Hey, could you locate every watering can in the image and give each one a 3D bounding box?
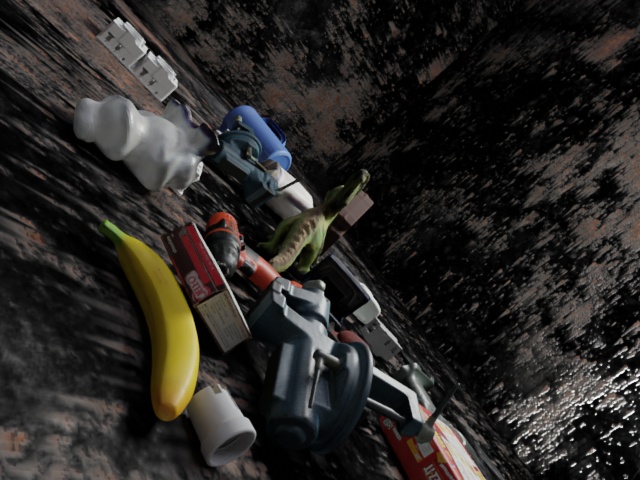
[{"bbox_3d":[-0.113,-0.130,1.443,0.221,0.104,0.351,44,-6,-29],"label":"watering can"}]

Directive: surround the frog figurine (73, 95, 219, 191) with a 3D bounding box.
[{"bbox_3d":[-0.235,-0.123,0.666,0.161,0.120,0.139,-16,69,-44],"label":"frog figurine"}]

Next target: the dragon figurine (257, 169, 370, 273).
[{"bbox_3d":[0.003,-0.051,1.010,0.122,0.242,0.413,39,8,-3],"label":"dragon figurine"}]
